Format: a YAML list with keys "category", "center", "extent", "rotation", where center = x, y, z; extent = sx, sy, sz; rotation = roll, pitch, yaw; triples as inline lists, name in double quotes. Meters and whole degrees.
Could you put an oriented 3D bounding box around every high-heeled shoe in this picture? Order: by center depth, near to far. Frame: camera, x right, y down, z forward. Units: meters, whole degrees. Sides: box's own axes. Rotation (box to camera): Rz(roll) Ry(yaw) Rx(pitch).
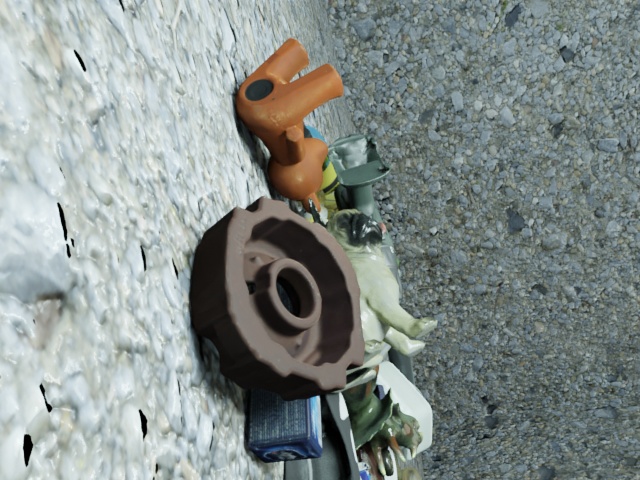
- category: "high-heeled shoe"
  center: [-0.007, 0.219, 0.560]
  extent: [0.249, 0.086, 0.145]
  rotation: [-40, -65, -83]

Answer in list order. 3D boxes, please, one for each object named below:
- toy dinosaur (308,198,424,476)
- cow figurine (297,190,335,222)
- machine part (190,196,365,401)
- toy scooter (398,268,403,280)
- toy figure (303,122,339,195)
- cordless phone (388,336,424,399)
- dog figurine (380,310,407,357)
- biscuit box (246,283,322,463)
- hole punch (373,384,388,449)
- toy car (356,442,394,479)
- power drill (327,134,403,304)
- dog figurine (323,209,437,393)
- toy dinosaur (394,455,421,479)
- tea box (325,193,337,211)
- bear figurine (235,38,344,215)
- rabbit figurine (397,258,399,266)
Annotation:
- category: "toy dinosaur"
  center: [0.028, 0.158, 0.743]
  extent: [0.192, 0.131, 0.404]
  rotation: [-88, -22, -57]
- category: "cow figurine"
  center: [-0.004, -0.003, 0.871]
  extent: [0.167, 0.068, 0.098]
  rotation: [67, -159, -49]
- category: "machine part"
  center: [-0.033, 0.051, 0.467]
  extent: [0.179, 0.056, 0.179]
  rotation: [34, -140, -35]
- category: "toy scooter"
  center: [0.109, 0.115, 1.029]
  extent: [0.075, 0.135, 0.183]
  rotation: [24, -94, -43]
- category: "toy figure"
  center: [-0.014, -0.125, 0.866]
  extent: [0.180, 0.089, 0.082]
  rotation: [65, -158, -65]
- category: "cordless phone"
  center: [0.128, 0.257, 1.098]
  extent: [0.089, 0.147, 0.184]
  rotation: [-12, -83, -43]
- category: "dog figurine"
  center: [0.054, 0.099, 0.963]
  extent: [0.191, 0.108, 0.219]
  rotation: [-63, 35, 27]
- category: "biscuit box"
  center: [-0.037, 0.113, 0.543]
  extent: [0.059, 0.063, 0.203]
  rotation: [68, -165, -52]
- category: "hole punch"
  center: [0.073, 0.313, 0.895]
  extent: [0.142, 0.092, 0.115]
  rotation: [-95, -7, -50]
- category: "toy car"
  center: [0.081, 0.408, 0.817]
  extent: [0.053, 0.089, 0.202]
  rotation: [-31, -70, -78]
- category: "power drill"
  center: [0.073, -0.039, 0.800]
  extent: [0.207, 0.086, 0.232]
  rotation: [68, -177, -49]
- category: "dog figurine"
  center: [0.022, 0.066, 0.637]
  extent: [0.191, 0.172, 0.121]
  rotation: [58, 153, 26]
- category: "toy dinosaur"
  center: [0.142, 0.518, 1.040]
  extent: [0.198, 0.105, 0.471]
  rotation: [80, -165, -46]
- category: "tea box"
  center: [0.040, -0.031, 1.060]
  extent: [0.169, 0.098, 0.068]
  rotation: [71, -167, -48]
- category: "bear figurine"
  center: [-0.026, -0.135, 0.703]
  extent: [0.120, 0.132, 0.195]
  rotation: [48, 174, 39]
- category: "rabbit figurine"
  center: [0.094, 0.088, 1.163]
  extent: [0.170, 0.159, 0.121]
  rotation: [-15, -75, -65]
